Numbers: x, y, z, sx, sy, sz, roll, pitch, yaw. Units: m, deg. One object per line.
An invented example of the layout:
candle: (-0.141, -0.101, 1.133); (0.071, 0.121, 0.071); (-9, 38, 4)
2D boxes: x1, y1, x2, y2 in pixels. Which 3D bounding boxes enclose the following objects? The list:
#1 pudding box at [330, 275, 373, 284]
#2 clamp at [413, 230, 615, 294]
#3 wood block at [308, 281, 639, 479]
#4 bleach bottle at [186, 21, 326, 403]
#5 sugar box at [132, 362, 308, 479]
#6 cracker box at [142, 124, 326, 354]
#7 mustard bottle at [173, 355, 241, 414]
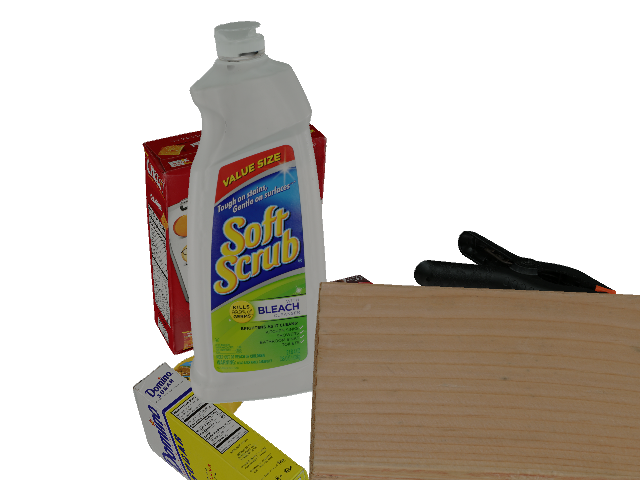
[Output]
pudding box: (0.030, 0.086, 1.399); (0.113, 0.039, 0.090); (-15, 25, -27)
clamp: (0.180, 0.031, 0.962); (0.171, 0.039, 0.120); (16, 29, 15)
wood block: (0.099, 0.080, 0.521); (0.206, 0.091, 0.090); (2, -24, -1)
bleach bottle: (-0.050, -0.018, 0.713); (0.102, 0.251, 0.068); (-6, 21, -3)
sugar box: (-0.084, 0.187, 0.914); (0.176, 0.093, 0.048); (28, 52, 32)
cracker box: (-0.084, -0.008, 1.048); (0.164, 0.214, 0.072); (-15, 38, -24)
mustard bottle: (-0.141, 0.185, 1.287); (0.096, 0.058, 0.191); (4, 24, 4)
